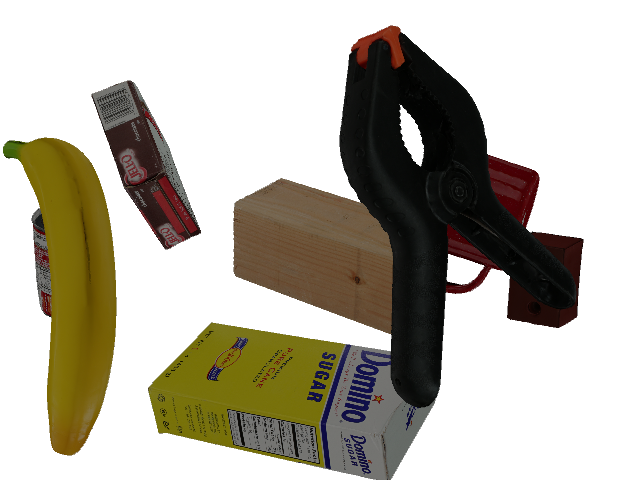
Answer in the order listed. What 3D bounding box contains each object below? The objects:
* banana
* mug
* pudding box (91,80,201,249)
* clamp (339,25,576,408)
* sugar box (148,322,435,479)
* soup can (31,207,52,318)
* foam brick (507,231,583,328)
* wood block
[{"bbox_3d":[-0.142,0.018,0.607,0.037,0.198,0.070,2,-25,-36],"label":"banana"},{"bbox_3d":[0.114,-0.015,0.823,0.081,0.117,0.093,19,-9,14],"label":"mug"},{"bbox_3d":[-0.141,-0.062,0.869,0.039,0.113,0.090,-23,-36,-1],"label":"pudding box"},{"bbox_3d":[0.050,-0.011,0.499,0.120,0.171,0.039,-39,13,-37],"label":"clamp"},{"bbox_3d":[-0.019,0.106,0.733,0.176,0.048,0.093,4,29,25],"label":"sugar box"},{"bbox_3d":[-0.247,0.021,1.054,0.068,0.102,0.068,2,28,-1],"label":"soup can"},{"bbox_3d":[0.209,0.036,0.991,0.053,0.078,0.051,9,16,31],"label":"foam brick"},{"bbox_3d":[0.017,0.014,1.106,0.206,0.091,0.090,19,31,29],"label":"wood block"}]
